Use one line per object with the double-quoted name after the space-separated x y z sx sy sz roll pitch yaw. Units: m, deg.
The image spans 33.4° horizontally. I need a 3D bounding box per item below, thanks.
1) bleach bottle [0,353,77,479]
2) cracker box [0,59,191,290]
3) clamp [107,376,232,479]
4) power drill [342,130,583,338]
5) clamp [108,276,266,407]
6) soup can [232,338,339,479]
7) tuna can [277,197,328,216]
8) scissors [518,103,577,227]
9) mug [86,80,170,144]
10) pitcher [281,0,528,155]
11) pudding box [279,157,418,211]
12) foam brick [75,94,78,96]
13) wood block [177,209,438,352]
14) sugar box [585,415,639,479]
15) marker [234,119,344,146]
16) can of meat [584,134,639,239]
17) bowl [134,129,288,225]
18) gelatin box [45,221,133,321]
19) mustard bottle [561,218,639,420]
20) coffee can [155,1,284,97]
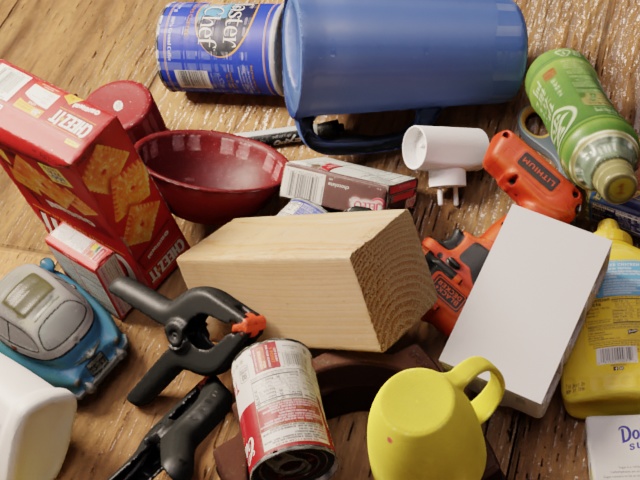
-0.334 0.130 0.991 0.251 0.103 0.067 28 22 32 "bleach bottle"
-0.234 -0.057 1.034 0.164 0.213 0.072 27 65 29 "cracker box"
-0.121 0.169 0.885 0.165 0.036 0.209 -33 8 37 "clamp"
0.133 -0.011 0.973 0.184 0.057 0.187 42 75 5 "power drill"
-0.121 0.094 0.951 0.172 0.120 0.039 0 11 38 "clamp"
-0.029 0.135 0.826 0.068 0.068 0.102 -16 51 1 "soup can"
-0.007 0.001 1.019 0.086 0.086 0.033 31 67 31 "tuna can"
0.230 -0.073 1.065 0.096 0.016 0.201 11 57 23 "scissors"
-0.219 -0.112 1.156 0.117 0.081 0.093 -39 55 -17 "mug"
0.082 -0.182 1.096 0.242 0.149 0.145 -2 60 -10 "pitcher"
0.030 -0.052 1.051 0.114 0.089 0.039 16 103 22 "pudding box"
-0.289 -0.116 1.194 0.051 0.053 0.078 -11 52 5 "foam brick"
-0.014 0.034 0.932 0.207 0.091 0.090 -2 26 43 "wood block"
0.258 0.220 0.818 0.093 0.048 0.176 -3 49 10 "sugar box"
-0.034 -0.114 1.155 0.121 0.020 0.020 -7 52 8 "marker"
0.308 -0.048 1.003 0.084 0.057 0.102 23 61 30 "can of meat"
-0.111 -0.059 1.083 0.162 0.055 0.162 7 25 -4 "bowl"
-0.221 0.030 1.044 0.073 0.089 0.030 28 63 29 "gelatin box"
0.256 0.061 0.929 0.096 0.058 0.191 -7 52 18 "mustard bottle"
-0.099 -0.214 1.193 0.140 0.103 0.102 4 55 17 "coffee can"
